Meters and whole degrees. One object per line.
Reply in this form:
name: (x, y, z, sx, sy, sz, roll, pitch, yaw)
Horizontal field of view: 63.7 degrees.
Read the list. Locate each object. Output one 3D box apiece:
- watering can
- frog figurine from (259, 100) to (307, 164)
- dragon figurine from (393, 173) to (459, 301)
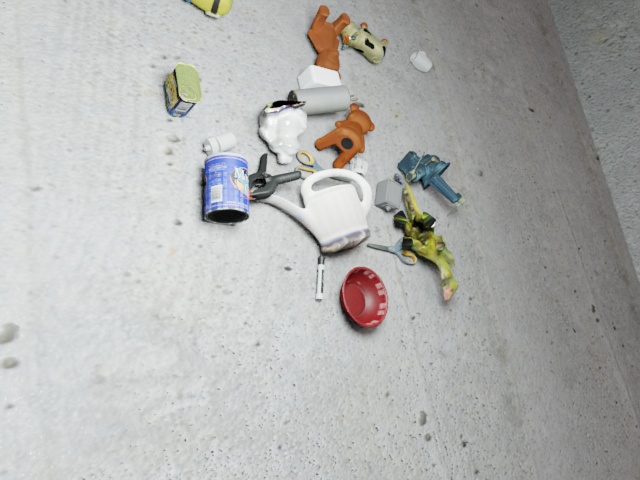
watering can: (0.004, -0.068, 1.357, 0.350, 0.103, 0.225, -17, 83, -29)
frog figurine: (-0.095, -0.289, 1.380, 0.139, 0.124, 0.156, -27, 125, -35)
dragon figurine: (0.342, -0.009, 1.613, 0.239, 0.121, 0.420, 37, 34, -48)
